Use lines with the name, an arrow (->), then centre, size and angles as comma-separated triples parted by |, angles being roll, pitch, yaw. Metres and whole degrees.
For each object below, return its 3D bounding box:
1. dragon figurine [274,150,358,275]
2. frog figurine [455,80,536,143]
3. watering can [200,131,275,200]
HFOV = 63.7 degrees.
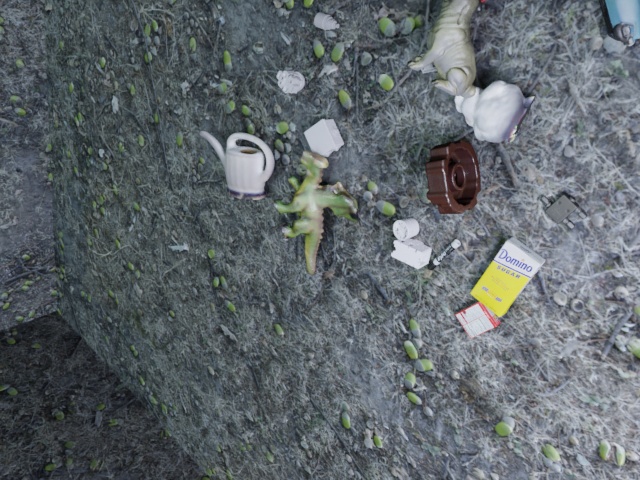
dragon figurine -> 0.005, -0.078, 1.545 | 0.242, 0.124, 0.404 | -4, 115, 36
frog figurine -> 0.368, -0.289, 1.133 | 0.160, 0.125, 0.134 | 29, 141, 19
watering can -> -0.282, -0.255, 1.736 | 0.350, 0.105, 0.221 | 18, 115, 36
